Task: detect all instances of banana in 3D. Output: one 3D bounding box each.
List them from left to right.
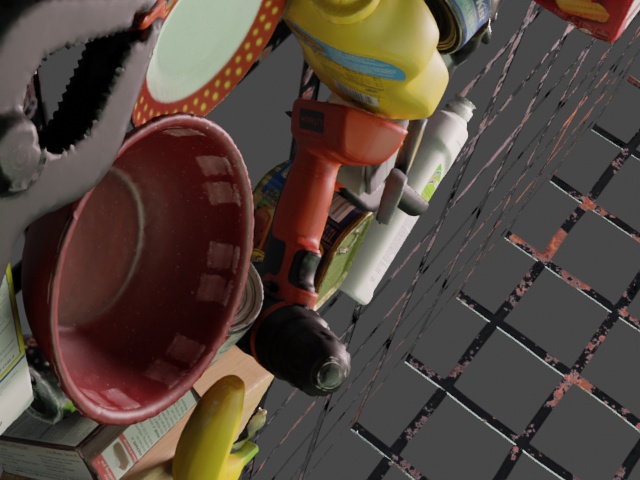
[{"bbox_3d":[-0.075,0.145,0.734,0.069,0.037,0.198,-59,171,-20],"label":"banana"}]

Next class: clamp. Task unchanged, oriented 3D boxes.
[{"bbox_3d":[-0.128,-0.024,0.413,0.209,0.036,0.164,-49,143,-37],"label":"clamp"},{"bbox_3d":[0.056,-0.060,0.985,0.171,0.039,0.120,-33,114,-49],"label":"clamp"}]

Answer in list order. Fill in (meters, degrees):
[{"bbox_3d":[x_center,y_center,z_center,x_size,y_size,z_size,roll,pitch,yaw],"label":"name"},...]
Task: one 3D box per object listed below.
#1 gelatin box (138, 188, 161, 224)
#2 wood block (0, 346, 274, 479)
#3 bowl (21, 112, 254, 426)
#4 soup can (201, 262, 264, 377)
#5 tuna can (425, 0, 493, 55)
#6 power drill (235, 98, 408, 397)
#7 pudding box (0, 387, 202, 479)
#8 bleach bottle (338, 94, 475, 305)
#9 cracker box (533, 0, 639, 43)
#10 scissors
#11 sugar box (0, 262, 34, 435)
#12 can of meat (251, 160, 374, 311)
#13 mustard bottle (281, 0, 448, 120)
[{"bbox_3d":[-0.097,-0.020,0.641,0.073,0.030,0.089,-57,167,16],"label":"gelatin box"},{"bbox_3d":[-0.134,0.145,0.812,0.205,0.091,0.090,-34,156,-58],"label":"wood block"},{"bbox_3d":[-0.100,0.010,0.547,0.161,0.055,0.162,-35,133,-50],"label":"bowl"},{"bbox_3d":[-0.088,0.053,0.729,0.068,0.068,0.102,-43,178,-40],"label":"soup can"},{"bbox_3d":[0.075,-0.170,0.735,0.033,0.086,0.086,-48,167,-16],"label":"tuna can"},{"bbox_3d":[-0.005,0.001,0.731,0.185,0.057,0.188,28,-82,64],"label":"power drill"},{"bbox_3d":[-0.144,0.110,0.666,0.114,0.039,0.089,-5,-149,46],"label":"pudding box"},{"bbox_3d":[0.091,-0.049,1.186,0.251,0.068,0.102,-55,168,-2],"label":"bleach bottle"},{"bbox_3d":[0.153,-0.231,0.673,0.072,0.164,0.213,-53,168,-11],"label":"cracker box"},{"bbox_3d":[0.065,-0.053,0.875,0.201,0.016,0.096,-43,154,-85],"label":"scissors"},{"bbox_3d":[-0.186,0.062,0.504,0.093,0.048,0.176,-48,170,-31],"label":"sugar box"},{"bbox_3d":[-0.015,-0.004,0.859,0.057,0.084,0.102,-43,164,-39],"label":"can of meat"},{"bbox_3d":[0.025,-0.127,0.640,0.058,0.096,0.191,-62,168,-2],"label":"mustard bottle"}]
